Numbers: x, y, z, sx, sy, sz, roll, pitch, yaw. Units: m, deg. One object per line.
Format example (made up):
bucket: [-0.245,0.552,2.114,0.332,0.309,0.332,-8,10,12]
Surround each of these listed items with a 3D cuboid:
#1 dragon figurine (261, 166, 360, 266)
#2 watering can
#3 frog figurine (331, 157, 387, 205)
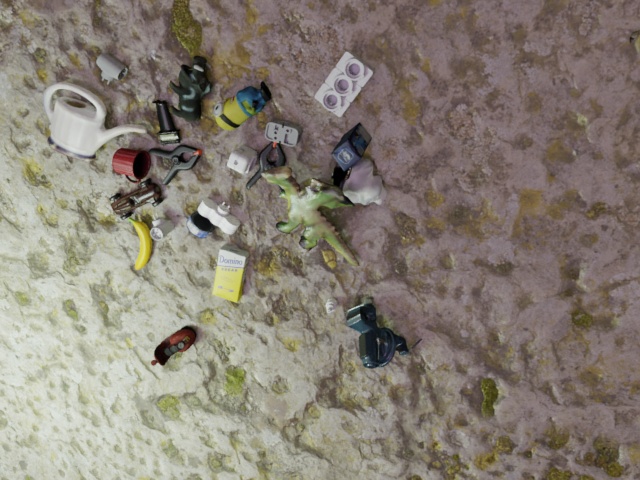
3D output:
dragon figurine: [0.004,-0.073,1.444,0.408,0.124,0.239,33,150,-13]
watering can: [-0.706,-0.339,1.582,0.348,0.106,0.220,28,117,3]
frog figurine: [0.117,-0.167,1.457,0.159,0.124,0.135,8,110,-28]
